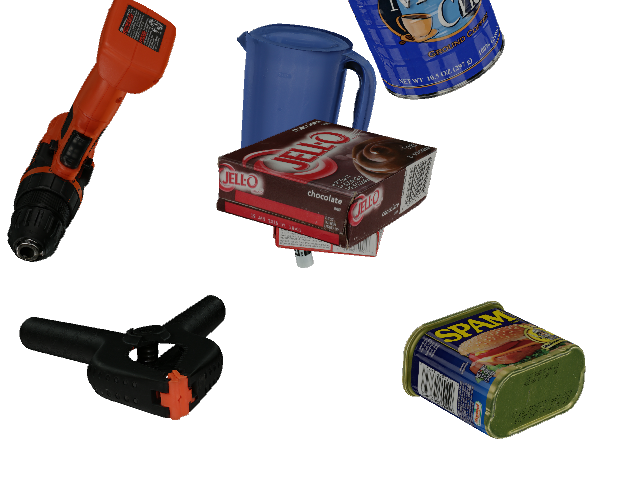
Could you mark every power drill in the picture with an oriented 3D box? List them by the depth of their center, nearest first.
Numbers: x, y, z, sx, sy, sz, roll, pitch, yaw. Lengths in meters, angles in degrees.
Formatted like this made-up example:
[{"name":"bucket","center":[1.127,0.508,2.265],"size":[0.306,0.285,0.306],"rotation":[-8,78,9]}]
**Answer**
[{"name":"power drill","center":[-0.189,-0.091,0.862],"size":[0.057,0.188,0.184],"rotation":[28,33,-21]}]

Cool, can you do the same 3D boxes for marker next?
[{"name":"marker","center":[-0.026,-0.026,1.161],"size":[0.020,0.121,0.020],"rotation":[-8,29,4]}]

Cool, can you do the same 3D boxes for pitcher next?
[{"name":"pitcher","center":[-0.030,-0.143,1.348],"size":[0.144,0.243,0.149],"rotation":[-3,26,-23]}]

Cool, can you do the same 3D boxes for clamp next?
[{"name":"clamp","center":[-0.119,0.080,0.785],"size":[0.164,0.036,0.210],"rotation":[-9,14,-26]}]

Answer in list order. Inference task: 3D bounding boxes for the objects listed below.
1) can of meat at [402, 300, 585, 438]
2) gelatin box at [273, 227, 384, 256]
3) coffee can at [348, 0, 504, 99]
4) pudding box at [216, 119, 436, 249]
[{"name":"can of meat","center":[0.123,0.090,0.749],"size":[0.101,0.057,0.084],"rotation":[-14,27,-35]},{"name":"gelatin box","center":[0.010,-0.017,0.916],"size":[0.089,0.030,0.073],"rotation":[6,24,9]},{"name":"coffee can","center":[0.071,-0.195,0.816],"size":[0.103,0.140,0.103],"rotation":[-19,36,14]},{"name":"pudding box","center":[0.005,-0.037,0.638],"size":[0.090,0.039,0.113],"rotation":[18,23,25]}]
